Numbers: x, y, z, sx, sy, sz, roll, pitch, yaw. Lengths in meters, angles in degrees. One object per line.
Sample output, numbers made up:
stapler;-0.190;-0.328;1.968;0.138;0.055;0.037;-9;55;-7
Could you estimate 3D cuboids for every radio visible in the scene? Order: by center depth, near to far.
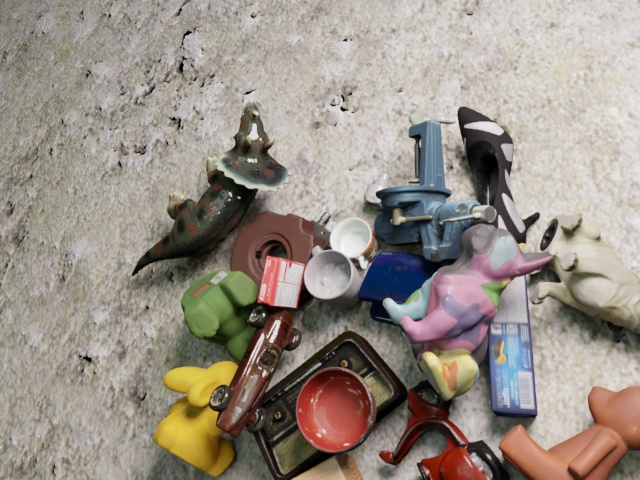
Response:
radio;0.007;0.252;0.827;0.229;0.073;0.131;-38;61;3

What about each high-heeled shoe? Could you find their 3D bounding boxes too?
high-heeled shoe;0.246;-0.091;0.834;0.145;0.086;0.249;-24;75;-29

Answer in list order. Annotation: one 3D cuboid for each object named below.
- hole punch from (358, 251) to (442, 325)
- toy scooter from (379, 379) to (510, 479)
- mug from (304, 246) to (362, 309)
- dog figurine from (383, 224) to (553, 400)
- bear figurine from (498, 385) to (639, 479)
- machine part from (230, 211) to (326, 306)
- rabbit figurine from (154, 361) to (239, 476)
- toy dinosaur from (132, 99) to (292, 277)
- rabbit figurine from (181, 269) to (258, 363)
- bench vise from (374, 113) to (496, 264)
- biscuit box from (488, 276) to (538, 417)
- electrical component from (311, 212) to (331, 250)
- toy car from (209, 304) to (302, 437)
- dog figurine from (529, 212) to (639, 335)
hole punch;0.129;0.070;0.846;0.142;0.092;0.116;7;68;28
toy scooter;0.161;0.299;0.748;0.135;0.075;0.184;-40;57;3
mug;0.024;0.064;0.877;0.081;0.107;0.110;-39;56;2
dog figurine;0.211;0.088;0.724;0.219;0.108;0.191;-31;102;0
bear figurine;0.339;0.240;0.676;0.196;0.120;0.132;-48;57;-4
machine part;-0.077;0.033;0.943;0.180;0.056;0.179;-6;76;25
rabbit figurine;-0.191;0.266;0.872;0.122;0.162;0.173;16;58;39
toy dinosaur;-0.196;-0.050;0.964;0.404;0.131;0.192;-52;22;3
rabbit figurine;-0.157;0.146;0.899;0.121;0.170;0.159;-43;22;-28
bench vise;0.168;-0.083;0.828;0.224;0.129;0.240;169;102;-65
biscuit box;0.273;0.148;0.770;0.059;0.062;0.202;-4;69;20
electrical component;-0.002;-0.003;0.962;0.063;0.021;0.094;38;86;29
toy car;-0.092;0.192;0.807;0.053;0.089;0.202;-12;43;43
dog figurine;0.408;0.051;0.753;0.191;0.121;0.172;22;55;1
